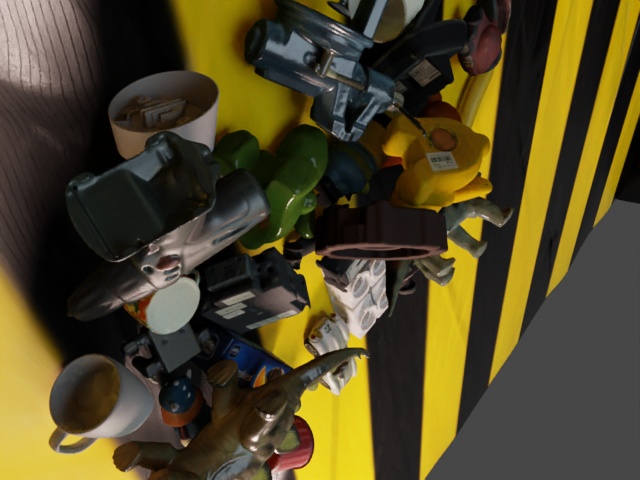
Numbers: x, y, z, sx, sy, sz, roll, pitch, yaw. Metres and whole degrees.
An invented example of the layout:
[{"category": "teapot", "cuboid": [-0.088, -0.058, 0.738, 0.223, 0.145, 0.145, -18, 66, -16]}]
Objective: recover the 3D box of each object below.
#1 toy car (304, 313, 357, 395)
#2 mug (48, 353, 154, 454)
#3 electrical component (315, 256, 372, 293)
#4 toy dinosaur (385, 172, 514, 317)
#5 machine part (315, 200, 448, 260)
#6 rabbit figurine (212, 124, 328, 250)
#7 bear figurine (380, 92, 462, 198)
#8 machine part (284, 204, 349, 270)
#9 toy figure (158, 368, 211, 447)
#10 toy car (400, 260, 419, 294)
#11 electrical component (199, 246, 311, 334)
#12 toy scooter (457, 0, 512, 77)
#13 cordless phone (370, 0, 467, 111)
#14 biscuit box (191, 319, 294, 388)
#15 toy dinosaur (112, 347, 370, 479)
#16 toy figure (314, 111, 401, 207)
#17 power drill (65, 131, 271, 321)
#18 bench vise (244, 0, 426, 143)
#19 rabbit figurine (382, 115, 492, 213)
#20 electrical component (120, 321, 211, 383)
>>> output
[{"category": "toy car", "cuboid": [0.024, 0.210, 0.980, 0.073, 0.056, 0.201, -44, 142, -26]}, {"category": "mug", "cuboid": [-0.237, 0.188, 0.594, 0.109, 0.081, 0.107, -58, 156, -14]}, {"category": "electrical component", "cuboid": [0.051, 0.015, 0.833, 0.119, 0.048, 0.074, -54, 153, -14]}, {"category": "toy dinosaur", "cuboid": [0.189, -0.031, 0.934, 0.405, 0.192, 0.131, -27, 148, -39]}, {"category": "machine part", "cuboid": [0.079, -0.007, 0.716, 0.179, 0.180, 0.056, 15, 74, -56]}, {"category": "rabbit figurine", "cuboid": [-0.036, -0.070, 0.664, 0.170, 0.121, 0.158, -51, 151, -44]}, {"category": "bear figurine", "cuboid": [0.167, -0.161, 0.897, 0.120, 0.132, 0.196, 51, 33, -21]}, {"category": "machine part", "cuboid": [-0.002, -0.002, 0.822, 0.139, 0.039, 0.084, -35, 146, -38]}, {"category": "toy figure", "cuboid": [-0.178, 0.231, 0.721, 0.058, 0.064, 0.154, -18, 131, -2]}, {"category": "toy car", "cuboid": [0.183, 0.022, 1.023, 0.202, 0.053, 0.089, -52, 141, -51]}, {"category": "electrical component", "cuboid": [-0.086, 0.063, 0.680, 0.115, 0.058, 0.134, -21, 151, 9]}, {"category": "toy scooter", "cuboid": [0.272, -0.377, 0.903, 0.135, 0.075, 0.183, 3, 106, -55]}, {"category": "cordless phone", "cuboid": [0.150, -0.287, 0.743, 0.088, 0.146, 0.184, 31, 71, -15]}, {"category": "biscuit box", "cuboid": [-0.108, 0.179, 0.777, 0.063, 0.059, 0.202, -56, 145, -10]}, {"category": "toy dinosaur", "cuboid": [-0.099, 0.248, 0.704, 0.471, 0.105, 0.198, -31, 141, -26]}, {"category": "toy figure", "cuboid": [0.060, -0.123, 0.774, 0.180, 0.089, 0.082, -50, 150, -23]}, {"category": "power drill", "cuboid": [-0.151, -0.001, 0.484, 0.232, 0.086, 0.207, -32, 166, -12]}, {"category": "bench vise", "cuboid": [0.039, -0.238, 0.608, 0.223, 0.129, 0.240, 17, 109, -25]}, {"category": "rabbit figurine", "cuboid": [0.152, -0.088, 0.751, 0.162, 0.122, 0.173, -16, 151, -22]}, {"category": "electrical component", "cuboid": [-0.187, 0.129, 0.658, 0.102, 0.045, 0.078, -39, 111, -35]}]
